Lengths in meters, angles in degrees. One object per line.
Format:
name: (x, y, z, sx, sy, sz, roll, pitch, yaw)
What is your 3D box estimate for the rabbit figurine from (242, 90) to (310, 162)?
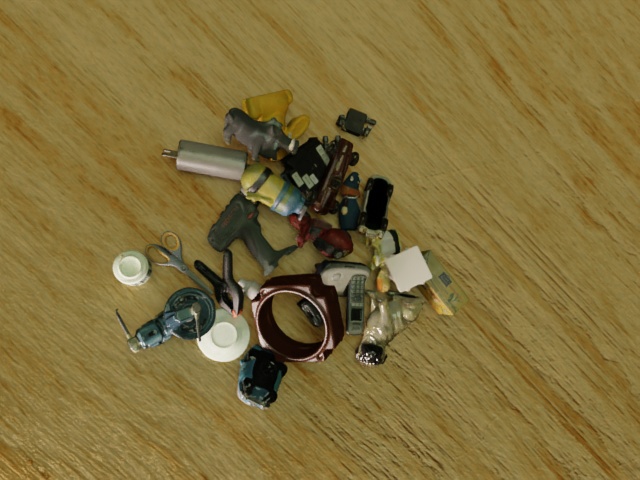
rabbit figurine: (-0.113, -0.291, 1.381, 0.162, 0.122, 0.173, -14, 101, -22)

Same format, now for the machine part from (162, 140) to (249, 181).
machine part: (-0.269, -0.199, 1.343, 0.243, 0.079, 0.079, 8, 83, -10)

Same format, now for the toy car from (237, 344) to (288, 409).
toy car: (-0.151, 0.342, 1.294, 0.109, 0.103, 0.162, 28, 36, -14)

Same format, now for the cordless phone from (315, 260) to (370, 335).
cordless phone: (0.051, 0.145, 1.346, 0.146, 0.089, 0.184, 6, 80, -31)

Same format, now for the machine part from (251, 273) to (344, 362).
machine part: (-0.054, 0.187, 1.281, 0.202, 0.087, 0.200, -6, 104, 20)

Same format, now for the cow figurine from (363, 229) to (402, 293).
cow figurine: (0.176, 0.052, 1.404, 0.098, 0.068, 0.167, -5, 75, -19)

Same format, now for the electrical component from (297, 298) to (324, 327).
electrical component: (-0.002, 0.193, 1.359, 0.048, 0.075, 0.119, -37, 96, -12)

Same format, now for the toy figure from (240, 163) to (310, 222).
toy figure: (-0.108, -0.117, 1.305, 0.180, 0.082, 0.089, 26, 93, -8)

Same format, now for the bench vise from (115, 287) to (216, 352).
bench vise: (-0.328, 0.179, 1.220, 0.224, 0.240, 0.129, -15, 83, -28)

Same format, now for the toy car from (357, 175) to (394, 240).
toy car: (0.144, -0.086, 1.394, 0.073, 0.056, 0.202, 16, 57, -4)

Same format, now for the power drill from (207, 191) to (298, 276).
power drill: (-0.150, -0.029, 1.348, 0.207, 0.086, 0.232, 47, 74, -8)

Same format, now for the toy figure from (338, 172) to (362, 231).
toy figure: (0.078, -0.103, 1.409, 0.058, 0.064, 0.154, 2, 84, 4)

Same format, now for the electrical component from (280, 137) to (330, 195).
electrical component: (-0.035, -0.183, 1.380, 0.134, 0.058, 0.114, -39, 111, -17)

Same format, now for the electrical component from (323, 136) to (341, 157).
electrical component: (0.037, -0.233, 1.435, 0.063, 0.021, 0.094, -5, 86, -12)

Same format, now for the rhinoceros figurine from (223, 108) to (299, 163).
rhinoceros figurine: (-0.143, -0.250, 1.293, 0.190, 0.073, 0.112, 24, 107, -19)

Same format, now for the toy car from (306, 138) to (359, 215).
toy car: (0.036, -0.158, 1.361, 0.089, 0.053, 0.202, 24, 89, -31)

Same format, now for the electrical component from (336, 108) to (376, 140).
electrical component: (0.096, -0.312, 1.443, 0.102, 0.045, 0.078, 26, 81, -8)

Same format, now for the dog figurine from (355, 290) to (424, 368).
dog figurine: (0.184, 0.233, 1.389, 0.172, 0.121, 0.190, 4, 97, -7)

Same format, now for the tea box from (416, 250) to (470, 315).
tea box: (0.302, 0.112, 1.415, 0.068, 0.098, 0.169, -40, 94, -12)

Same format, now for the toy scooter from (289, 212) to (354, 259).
toy scooter: (-0.003, -0.004, 1.343, 0.184, 0.135, 0.075, 30, 113, -1)
